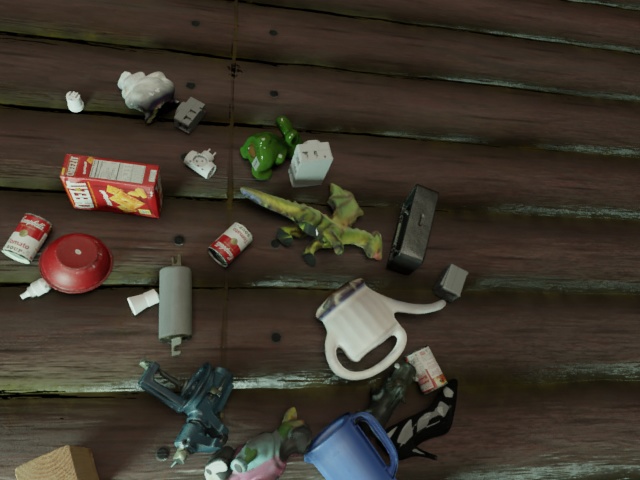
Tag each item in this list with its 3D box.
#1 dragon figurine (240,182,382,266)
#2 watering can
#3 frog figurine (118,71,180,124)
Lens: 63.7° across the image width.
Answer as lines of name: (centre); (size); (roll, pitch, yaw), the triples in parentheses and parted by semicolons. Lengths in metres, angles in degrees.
dragon figurine: (0.004, -0.071, 1.413); (0.411, 0.119, 0.247); (40, 47, 5)
watering can: (0.140, 0.191, 1.298); (0.352, 0.102, 0.226); (-35, 77, -24)
frog figurine: (-0.488, -0.422, 1.437); (0.138, 0.122, 0.159); (-43, 92, -6)
